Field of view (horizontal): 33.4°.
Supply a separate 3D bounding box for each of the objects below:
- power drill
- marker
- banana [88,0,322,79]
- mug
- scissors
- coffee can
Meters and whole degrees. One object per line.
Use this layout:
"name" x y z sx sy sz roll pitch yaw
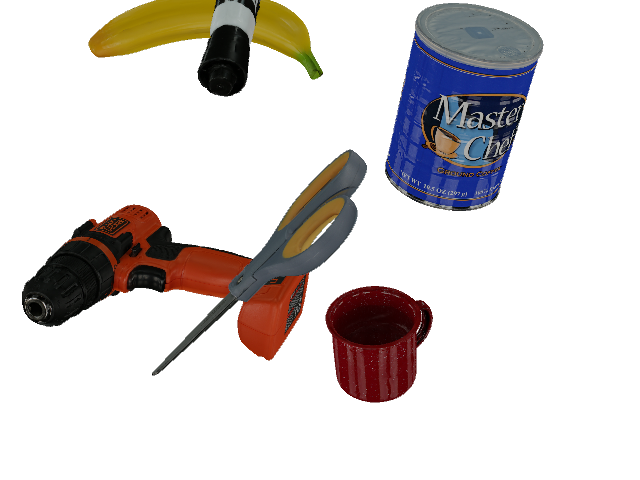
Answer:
"power drill" -0.112 0.034 0.821 0.188 0.057 0.184 16 25 10
"marker" -0.033 -0.102 0.438 0.020 0.121 0.020 3 -42 2
"banana" -0.094 -0.179 0.904 0.198 0.069 0.037 5 -34 0
"mug" 0.063 0.100 1.061 0.117 0.081 0.093 -27 42 -27
"scissors" -0.039 0.028 0.652 0.016 0.202 0.096 38 9 -19
"coffee can" 0.116 -0.111 0.885 0.102 0.140 0.103 7 36 -5
